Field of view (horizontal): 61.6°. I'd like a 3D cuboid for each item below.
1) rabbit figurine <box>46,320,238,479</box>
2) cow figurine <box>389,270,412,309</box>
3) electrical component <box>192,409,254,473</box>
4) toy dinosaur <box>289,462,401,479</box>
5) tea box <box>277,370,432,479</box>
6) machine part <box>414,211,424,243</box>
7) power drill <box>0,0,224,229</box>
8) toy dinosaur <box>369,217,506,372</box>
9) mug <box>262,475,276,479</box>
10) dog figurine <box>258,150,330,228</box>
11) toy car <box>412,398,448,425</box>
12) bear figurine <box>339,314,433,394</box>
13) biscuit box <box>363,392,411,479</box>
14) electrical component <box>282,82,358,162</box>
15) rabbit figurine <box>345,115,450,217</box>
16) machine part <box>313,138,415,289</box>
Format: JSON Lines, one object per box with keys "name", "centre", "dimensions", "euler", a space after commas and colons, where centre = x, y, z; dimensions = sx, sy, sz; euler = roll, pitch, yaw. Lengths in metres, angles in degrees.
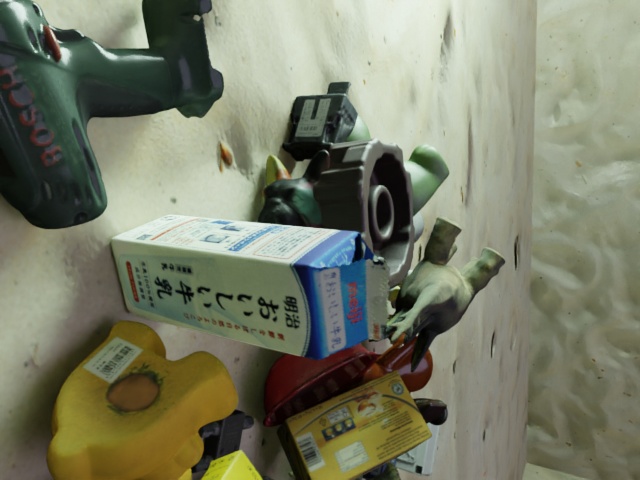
{"name": "rabbit figurine", "centre": [-0.142, 0.178, 0.429], "dimensions": [0.162, 0.122, 0.173], "euler": [-64, 165, -46]}
{"name": "cow figurine", "centre": [0.141, 0.085, 0.950], "dimensions": [0.068, 0.098, 0.167], "euler": [-36, 142, -1]}
{"name": "electrical component", "centre": [-0.106, 0.219, 0.587], "dimensions": [0.094, 0.021, 0.063], "euler": [19, 78, -61]}
{"name": "toy dinosaur", "centre": [0.045, 0.443, 0.797], "dimensions": [0.192, 0.131, 0.404], "euler": [-12, 124, -21]}
{"name": "tea box", "centre": [0.043, 0.246, 0.684], "dimensions": [0.170, 0.098, 0.068], "euler": [-14, 152, -24]}
{"name": "machine part", "centre": [0.106, -0.011, 0.867], "dimensions": [0.243, 0.079, 0.079], "euler": [-24, 115, -58]}
{"name": "power drill", "centre": [-0.162, -0.138, 0.371], "dimensions": [0.207, 0.086, 0.231], "euler": [-45, 134, -54]}
{"name": "toy dinosaur", "centre": [0.154, 0.078, 0.727], "dimensions": [0.198, 0.105, 0.471], "euler": [-57, 162, -1]}
{"name": "mug", "centre": [-0.043, 0.339, 0.636], "dimensions": [0.081, 0.110, 0.107], "euler": [-44, 110, 0]}
{"name": "dog figurine", "centre": [-0.001, -0.002, 0.655], "dimensions": [0.191, 0.109, 0.219], "euler": [-30, 118, -54]}
{"name": "toy car", "centre": [0.109, 0.289, 0.834], "dimensions": [0.089, 0.202, 0.053], "euler": [18, 41, -35]}
{"name": "bear figurine", "centre": [0.081, 0.205, 0.845], "dimensions": [0.196, 0.132, 0.120], "euler": [-7, 114, -36]}
{"name": "biscuit box", "centre": [0.113, 0.318, 0.950], "dimensions": [0.062, 0.059, 0.202], "euler": [45, 56, -54]}
{"name": "electrical component", "centre": [0.007, -0.156, 0.672], "dimensions": [0.047, 0.075, 0.119], "euler": [38, 66, -57]}
{"name": "rabbit figurine", "centre": [0.060, -0.093, 0.744], "dimensions": [0.170, 0.121, 0.159], "euler": [45, 70, -7]}
{"name": "machine part", "centre": [0.056, -0.027, 0.602], "dimensions": [0.179, 0.056, 0.179], "euler": [7, 82, -61]}
